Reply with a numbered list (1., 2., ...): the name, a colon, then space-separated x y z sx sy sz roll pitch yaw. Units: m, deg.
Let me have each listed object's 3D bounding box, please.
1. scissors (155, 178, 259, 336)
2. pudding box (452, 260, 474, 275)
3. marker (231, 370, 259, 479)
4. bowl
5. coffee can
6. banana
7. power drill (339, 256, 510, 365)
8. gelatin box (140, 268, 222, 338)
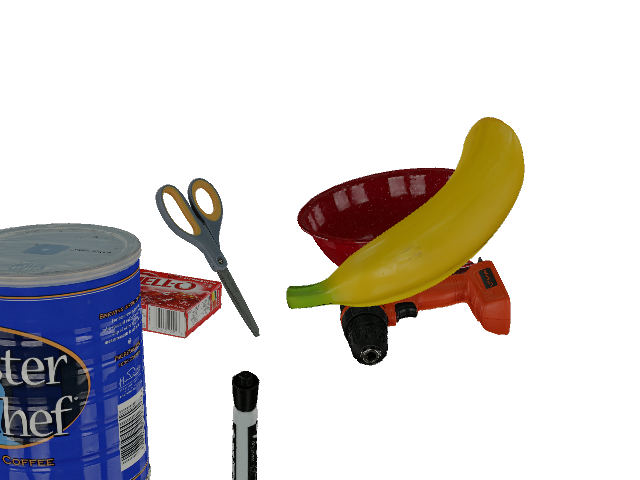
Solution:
1. scissors: -0.114 0.009 1.244 0.016 0.201 0.096 -28 17 42
2. pudding box: 0.162 0.050 1.535 0.113 0.039 0.090 -15 24 -18
3. marker: -0.054 0.140 0.760 0.020 0.121 0.020 2 35 -2
4. bowl: 0.065 -0.008 0.891 0.162 0.055 0.162 -10 22 4
5. coffee can: -0.149 0.070 0.596 0.103 0.140 0.103 0 15 0
6. banana: 0.066 -0.018 0.567 0.070 0.037 0.197 19 41 34
7. power drill: 0.115 0.077 1.203 0.187 0.057 0.184 -3 27 -2
8. gelatin box: -0.144 0.054 0.962 0.089 0.030 0.073 9 21 19
